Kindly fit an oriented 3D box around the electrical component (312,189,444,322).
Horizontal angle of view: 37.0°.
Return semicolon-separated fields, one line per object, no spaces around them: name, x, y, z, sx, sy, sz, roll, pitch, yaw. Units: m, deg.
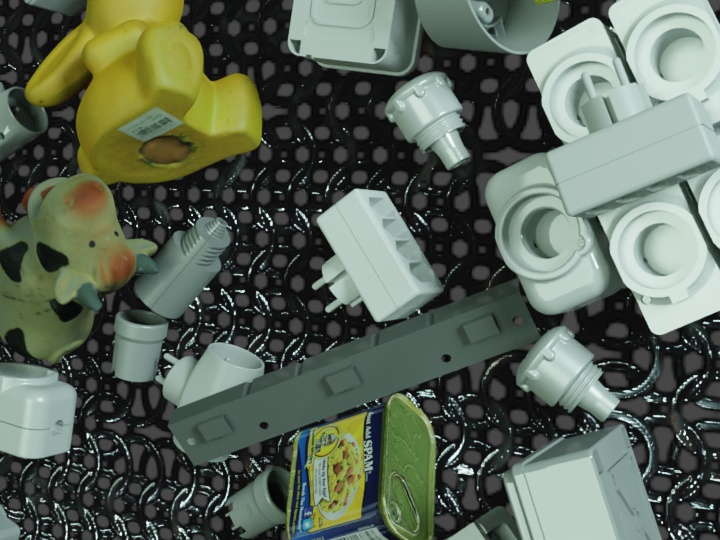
electrical component;0.000;0.000;0.735;0.076;0.047;0.083;-36;76;23

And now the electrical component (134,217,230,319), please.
electrical component;-0.126;-0.007;0.799;0.081;0.043;0.043;-48;72;19

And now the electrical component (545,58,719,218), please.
electrical component;0.145;-0.078;0.592;0.083;0.047;0.075;-23;81;25

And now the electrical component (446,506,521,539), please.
electrical component;0.093;0.240;0.687;0.089;0.062;0.150;-40;74;21

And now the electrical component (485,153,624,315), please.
electrical component;0.120;-0.022;0.668;0.054;0.059;0.095;-26;80;24

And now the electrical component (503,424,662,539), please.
electrical component;0.139;0.155;0.637;0.056;0.109;0.108;-20;83;23

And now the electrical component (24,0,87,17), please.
electrical component;-0.225;-0.242;0.831;0.096;0.061;0.061;-31;77;25

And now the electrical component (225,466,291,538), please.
electrical component;-0.070;0.169;0.778;0.046;0.040;0.040;-35;76;29

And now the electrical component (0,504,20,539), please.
electrical component;-0.335;0.219;0.900;0.089;0.056;0.050;26;102;23

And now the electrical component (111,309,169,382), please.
electrical component;-0.170;0.058;0.825;0.040;0.040;0.046;18;105;25

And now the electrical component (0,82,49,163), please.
electrical component;-0.305;-0.129;0.883;0.077;0.044;0.079;-27;80;24

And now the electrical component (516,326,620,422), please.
electrical component;0.133;0.069;0.674;0.062;0.048;0.048;39;107;14

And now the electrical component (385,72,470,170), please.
electrical component;0.050;-0.096;0.711;0.048;0.048;0.062;-34;84;23

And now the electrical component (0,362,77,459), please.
electrical component;-0.280;0.110;0.871;0.095;0.054;0.059;11;96;26

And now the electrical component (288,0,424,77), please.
electrical component;0.004;-0.191;0.723;0.078;0.057;0.113;12;96;25

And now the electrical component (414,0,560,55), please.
electrical component;0.077;-0.183;0.667;0.064;0.099;0.099;6;94;32

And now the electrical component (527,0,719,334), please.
electrical component;0.186;-0.067;0.634;0.105;0.060;0.186;-27;80;24

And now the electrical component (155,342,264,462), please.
electrical component;-0.118;0.089;0.797;0.079;0.044;0.077;28;103;23
